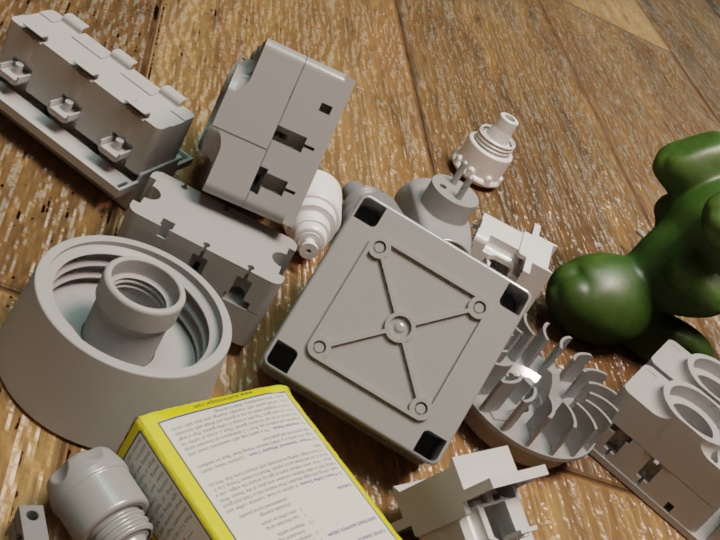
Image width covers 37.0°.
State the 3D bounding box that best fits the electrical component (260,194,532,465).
[{"bbox_3d":[0.018,0.033,0.581,0.109,0.108,0.056,31,-9,0],"label":"electrical component"}]

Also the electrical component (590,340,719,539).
[{"bbox_3d":[0.246,0.134,0.689,0.186,0.060,0.105,41,32,16],"label":"electrical component"}]

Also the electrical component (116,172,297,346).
[{"bbox_3d":[-0.090,-0.003,0.595,0.089,0.055,0.050,27,31,-7],"label":"electrical component"}]

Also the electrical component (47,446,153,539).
[{"bbox_3d":[-0.103,0.106,0.448,0.035,0.035,0.061,-11,53,-49],"label":"electrical component"}]

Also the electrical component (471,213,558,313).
[{"bbox_3d":[0.105,-0.007,0.786,0.064,0.042,0.081,29,30,0],"label":"electrical component"}]

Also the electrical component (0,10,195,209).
[{"bbox_3d":[-0.167,-0.102,0.664,0.121,0.063,0.079,37,31,9],"label":"electrical component"}]

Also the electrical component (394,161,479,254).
[{"bbox_3d":[0.058,-0.040,0.755,0.043,0.079,0.077,17,33,-21],"label":"electrical component"}]

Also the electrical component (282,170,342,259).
[{"bbox_3d":[-0.032,-0.034,0.706,0.040,0.040,0.078,22,32,-15],"label":"electrical component"}]

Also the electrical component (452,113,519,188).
[{"bbox_3d":[0.111,-0.104,0.911,0.048,0.062,0.048,23,31,-15],"label":"electrical component"}]

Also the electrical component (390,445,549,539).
[{"bbox_3d":[0.054,0.125,0.524,0.042,0.081,0.063,-1,65,-42],"label":"electrical component"}]

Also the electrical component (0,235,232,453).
[{"bbox_3d":[-0.114,0.028,0.523,0.108,0.060,0.108,23,31,-15],"label":"electrical component"}]

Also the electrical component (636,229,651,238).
[{"bbox_3d":[0.270,-0.009,0.931,0.077,0.044,0.079,-1,43,-42],"label":"electrical component"}]

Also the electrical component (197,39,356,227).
[{"bbox_3d":[-0.059,-0.085,0.653,0.062,0.089,0.150,23,4,-12],"label":"electrical component"}]

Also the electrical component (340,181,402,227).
[{"bbox_3d":[0.006,-0.036,0.740,0.043,0.043,0.062,7,37,-35],"label":"electrical component"}]
